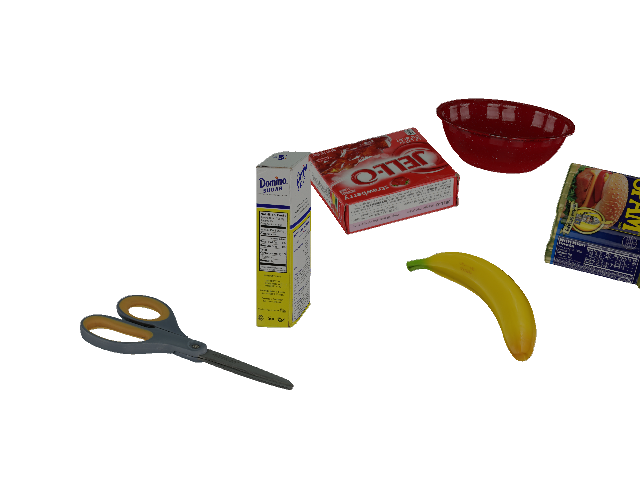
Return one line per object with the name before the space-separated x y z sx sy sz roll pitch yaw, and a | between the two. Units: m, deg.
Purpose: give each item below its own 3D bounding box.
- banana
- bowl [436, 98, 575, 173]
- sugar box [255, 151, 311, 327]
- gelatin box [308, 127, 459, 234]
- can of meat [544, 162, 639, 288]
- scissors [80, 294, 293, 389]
banana | 0.173 0.059 1.114 0.069 0.037 0.198 -37 40 -11
bowl | 0.212 -0.119 1.250 0.162 0.055 0.162 4 23 -2
sugar box | -0.040 -0.002 1.149 0.048 0.176 0.093 2 14 12
gelatin box | 0.045 -0.045 0.767 0.089 0.030 0.073 -15 38 -14
can of meat | 0.239 -0.015 0.890 0.084 0.057 0.102 14 45 15
scissors | -0.116 0.089 0.968 0.202 0.016 0.096 10 28 5
